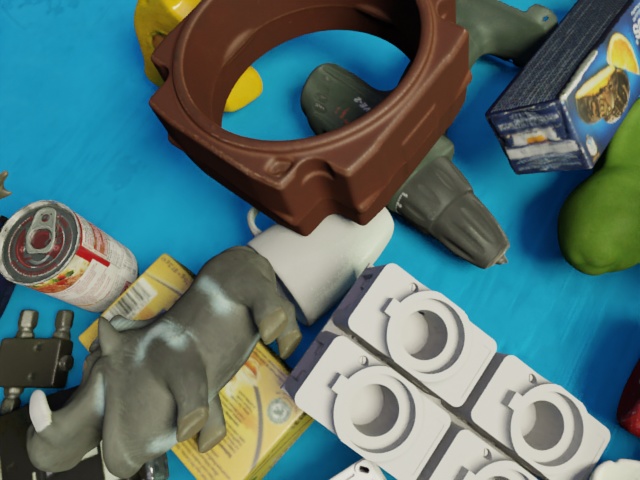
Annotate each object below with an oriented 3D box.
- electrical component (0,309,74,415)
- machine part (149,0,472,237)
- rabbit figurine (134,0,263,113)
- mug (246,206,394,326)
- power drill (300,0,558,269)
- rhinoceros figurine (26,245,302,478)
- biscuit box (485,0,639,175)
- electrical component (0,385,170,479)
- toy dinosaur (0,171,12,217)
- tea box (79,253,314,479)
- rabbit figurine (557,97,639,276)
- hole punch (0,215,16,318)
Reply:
[{"bbox_3d":[-0.246,0.106,0.466,0.063,0.021,0.094,0,70,9],"label":"electrical component"},{"bbox_3d":[-0.008,-0.122,0.402,0.202,0.087,0.201,34,77,25],"label":"machine part"},{"bbox_3d":[-0.095,-0.235,0.514,0.122,0.162,0.173,24,57,29],"label":"rabbit figurine"},{"bbox_3d":[-0.001,-0.001,0.441,0.107,0.080,0.110,-34,64,-15],"label":"mug"},{"bbox_3d":[0.113,-0.112,0.465,0.232,0.086,0.207,38,87,22],"label":"power drill"},{"bbox_3d":[-0.101,0.081,0.350,0.190,0.073,0.112,-42,70,-9],"label":"rhinoceros figurine"},{"bbox_3d":[0.209,-0.135,0.409,0.203,0.059,0.063,-48,26,-24],"label":"biscuit box"},{"bbox_3d":[-0.188,0.176,0.412,0.134,0.058,0.115,-18,70,2],"label":"electrical component"},{"bbox_3d":[-0.292,0.184,0.357,0.199,0.105,0.471,-5,75,41],"label":"toy dinosaur"},{"bbox_3d":[-0.089,0.102,0.416,0.170,0.068,0.098,42,81,19],"label":"tea box"},{"bbox_3d":[0.255,-0.030,0.381,0.170,0.121,0.159,-5,62,4],"label":"rabbit figurine"},{"bbox_3d":[-0.322,0.033,0.451,0.116,0.142,0.092,-45,67,6],"label":"hole punch"}]
